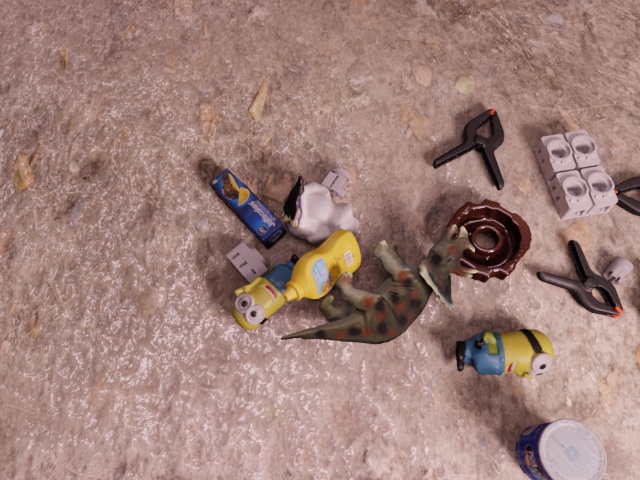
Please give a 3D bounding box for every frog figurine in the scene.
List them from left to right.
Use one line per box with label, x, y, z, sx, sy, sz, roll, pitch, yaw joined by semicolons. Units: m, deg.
frog figurine;0.003;-0.057;1.136;0.159;0.120;0.140;16;53;-27
